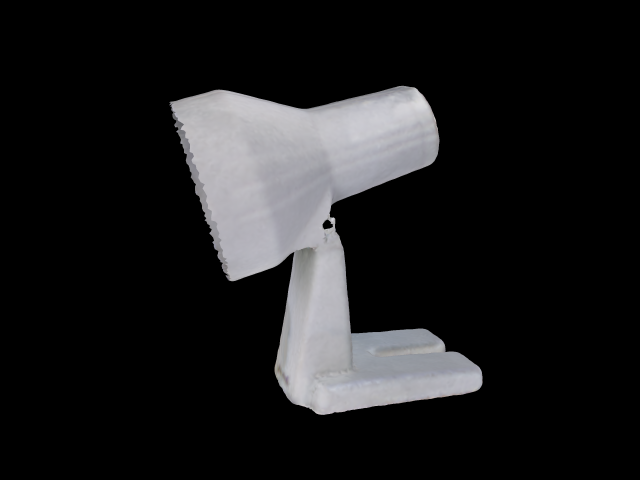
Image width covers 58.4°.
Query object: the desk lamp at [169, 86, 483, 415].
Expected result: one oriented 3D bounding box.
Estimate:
[{"bbox_3d":[0.004,0.001,0.400,0.203,0.213,0.117,-3,11,-16],"label":"desk lamp"}]
